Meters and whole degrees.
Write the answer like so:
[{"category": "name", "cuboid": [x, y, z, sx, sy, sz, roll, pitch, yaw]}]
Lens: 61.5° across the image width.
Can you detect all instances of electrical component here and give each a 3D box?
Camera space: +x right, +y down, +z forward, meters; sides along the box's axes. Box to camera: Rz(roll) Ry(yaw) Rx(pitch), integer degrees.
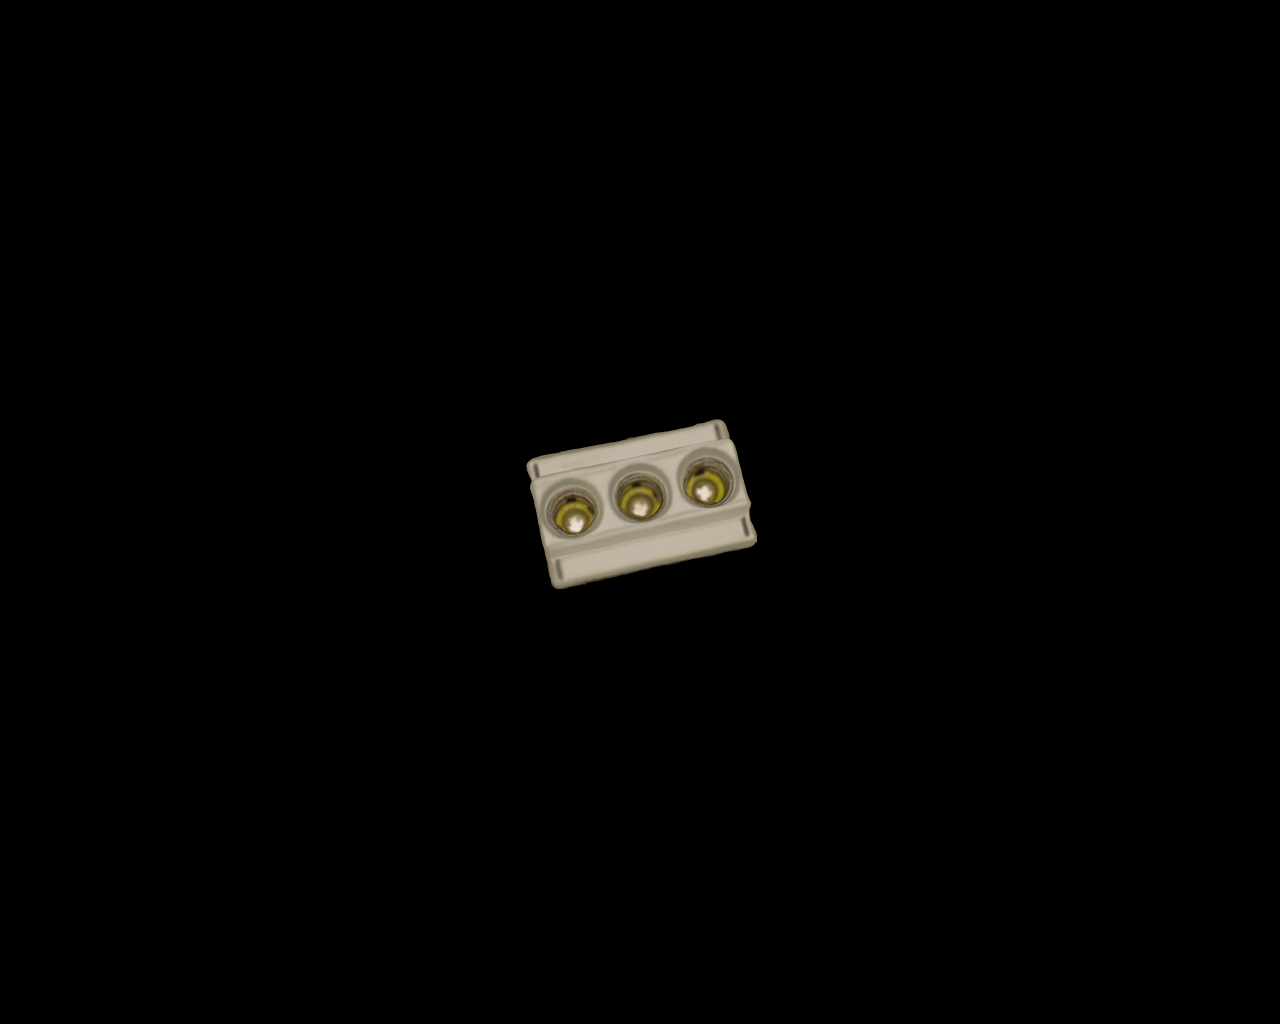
[{"category": "electrical component", "cuboid": [0.001, -0.003, 0.650, 0.121, 0.079, 0.063, -13, -15, -4]}]
